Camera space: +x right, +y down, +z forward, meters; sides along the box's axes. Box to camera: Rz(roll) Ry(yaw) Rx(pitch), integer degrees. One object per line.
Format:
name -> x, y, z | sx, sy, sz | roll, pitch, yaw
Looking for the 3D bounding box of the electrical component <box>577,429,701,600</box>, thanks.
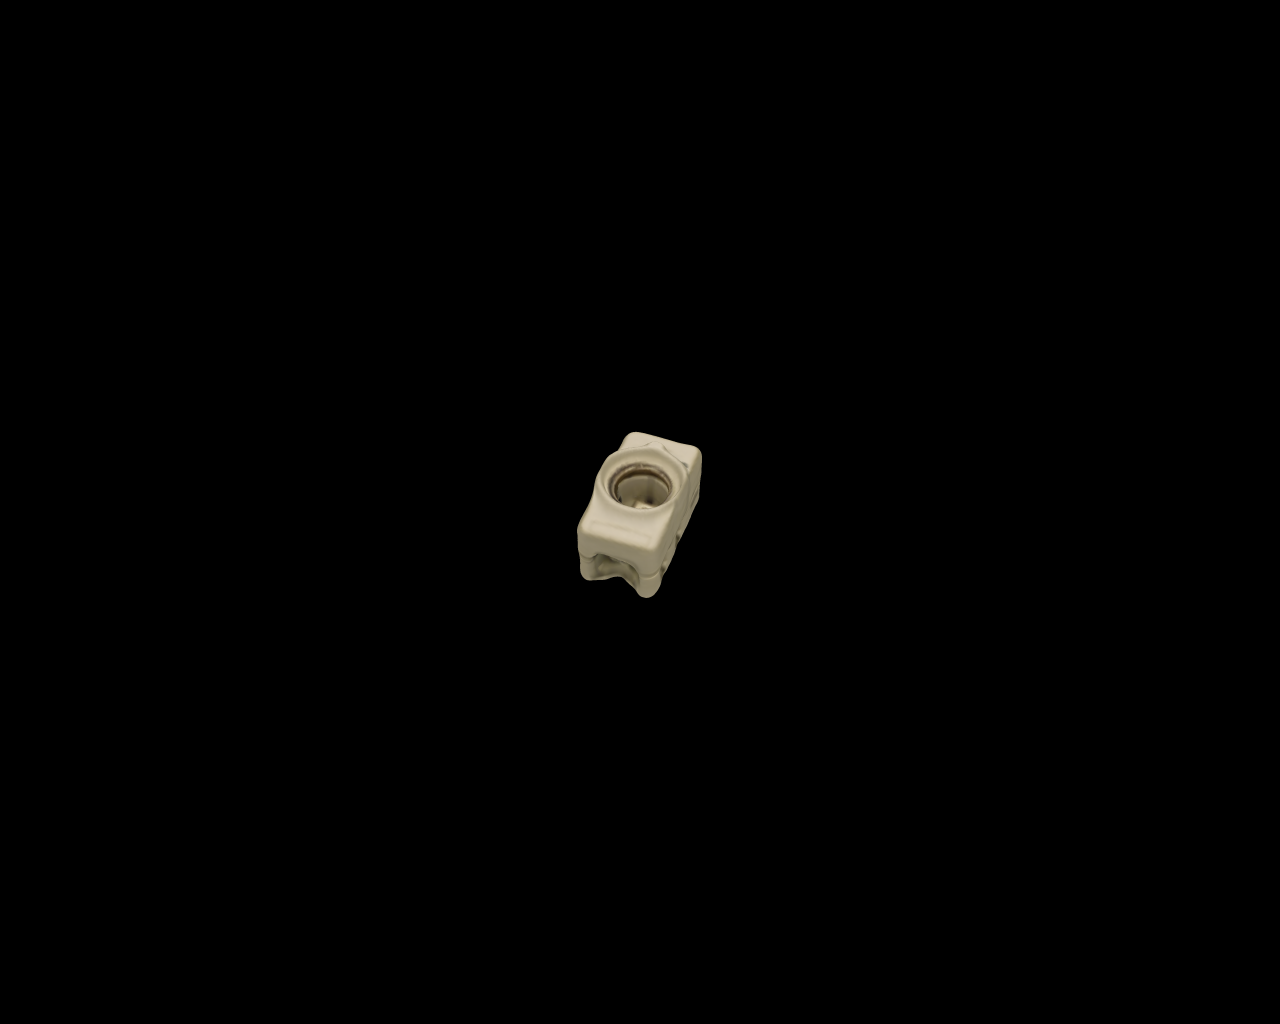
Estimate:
electrical component -> 0.001, -0.003, 0.650 | 0.050, 0.090, 0.055 | 16, -39, 13
